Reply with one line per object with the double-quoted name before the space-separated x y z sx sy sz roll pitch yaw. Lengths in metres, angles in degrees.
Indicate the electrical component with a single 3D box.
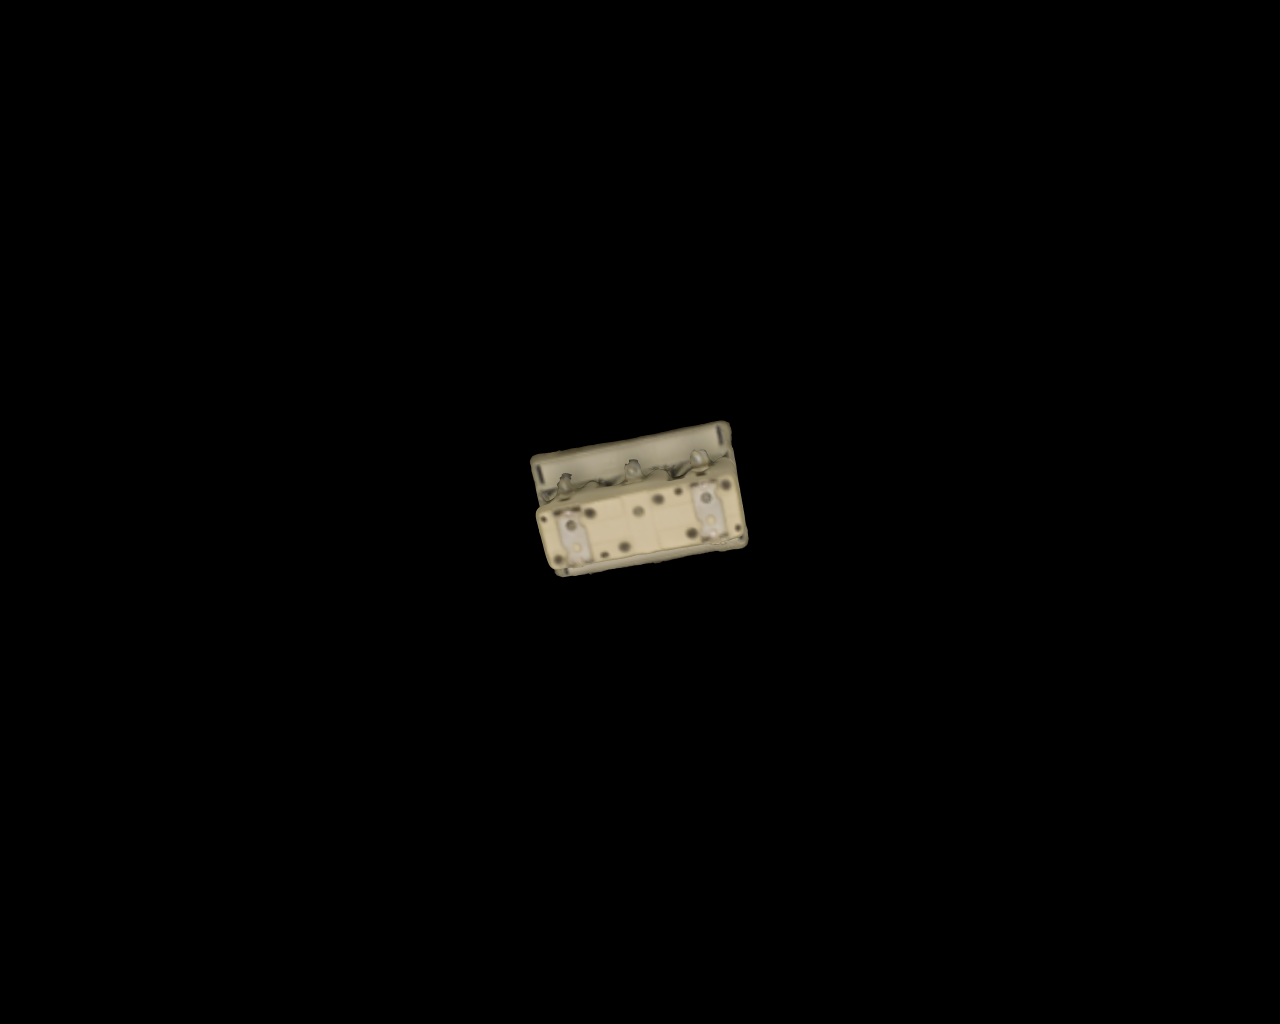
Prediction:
"electrical component" 0.001 -0.003 0.650 0.121 0.078 0.063 -10 20 3
